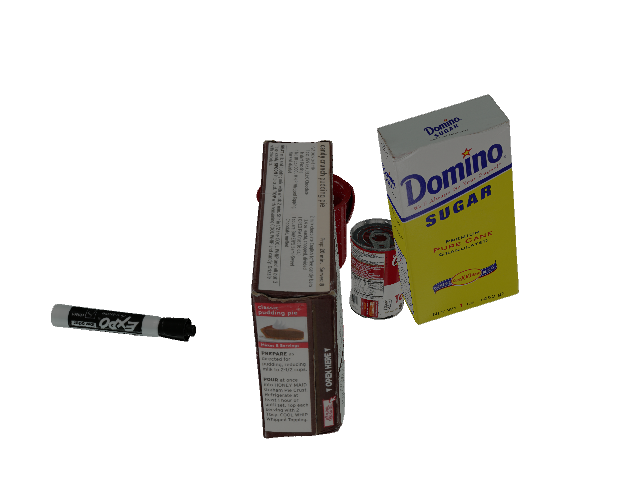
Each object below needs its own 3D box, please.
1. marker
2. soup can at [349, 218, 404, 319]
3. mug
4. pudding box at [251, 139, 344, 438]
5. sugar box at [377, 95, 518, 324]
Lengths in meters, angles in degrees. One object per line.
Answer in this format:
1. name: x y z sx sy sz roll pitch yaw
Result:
1. marker: -0.159 0.067 0.864 0.121 0.020 0.020 5 1 13
2. soup can: 0.068 0.035 1.265 0.068 0.102 0.068 0 32 0
3. mug: -0.007 -0.019 1.077 0.093 0.081 0.117 23 41 34
4. pudding box: -0.010 0.020 0.495 0.039 0.090 0.113 -3 39 0
5. sugar box: 0.103 -0.020 0.833 0.093 0.176 0.048 -18 43 -6
